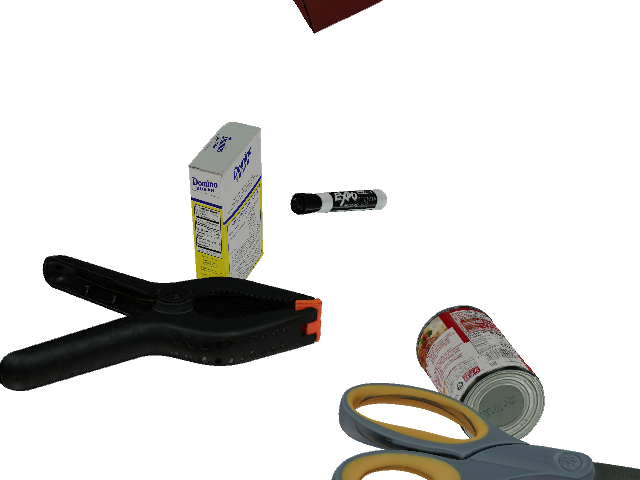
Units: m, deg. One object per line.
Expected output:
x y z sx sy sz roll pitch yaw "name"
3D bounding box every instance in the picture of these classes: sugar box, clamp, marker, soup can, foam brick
-0.099 -0.030 1.140 0.048 0.176 0.093 14 42 18 "sugar box"
-0.106 0.049 0.733 0.209 0.036 0.164 -2 25 -10 "clamp"
0.016 -0.034 0.944 0.020 0.020 0.120 0 4 40 "marker"
0.120 0.101 0.812 0.068 0.068 0.102 0 22 -14 "soup can"
0.013 -0.205 0.808 0.078 0.053 0.051 -27 -30 -2 "foam brick"

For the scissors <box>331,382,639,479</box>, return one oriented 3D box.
0.092 0.107 0.451 0.202 0.016 0.096 16 33 24 "scissors"
